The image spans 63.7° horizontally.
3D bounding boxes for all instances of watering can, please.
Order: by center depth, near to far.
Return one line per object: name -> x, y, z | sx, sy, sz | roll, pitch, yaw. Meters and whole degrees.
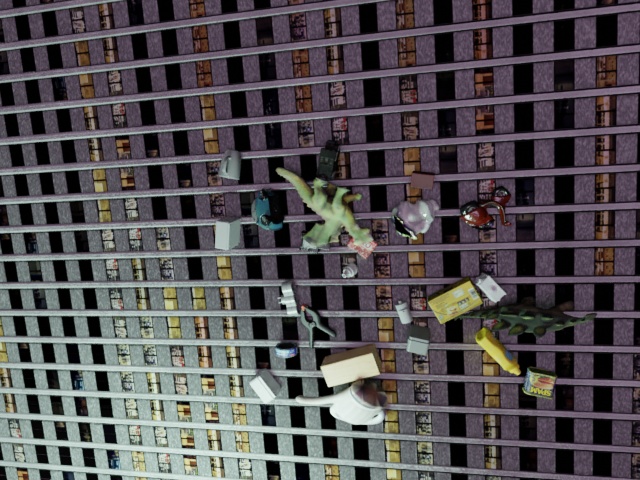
watering can -> 0.103, 0.606, 1.923 | 0.346, 0.106, 0.220 | 22, 128, -14

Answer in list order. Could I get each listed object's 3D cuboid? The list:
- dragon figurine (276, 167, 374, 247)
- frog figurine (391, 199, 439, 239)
dragon figurine -> 0.006, -0.093, 1.845 | 0.411, 0.123, 0.241 | 19, 97, 8
frog figurine -> 0.334, -0.089, 1.812 | 0.138, 0.120, 0.161 | 42, 70, 10
